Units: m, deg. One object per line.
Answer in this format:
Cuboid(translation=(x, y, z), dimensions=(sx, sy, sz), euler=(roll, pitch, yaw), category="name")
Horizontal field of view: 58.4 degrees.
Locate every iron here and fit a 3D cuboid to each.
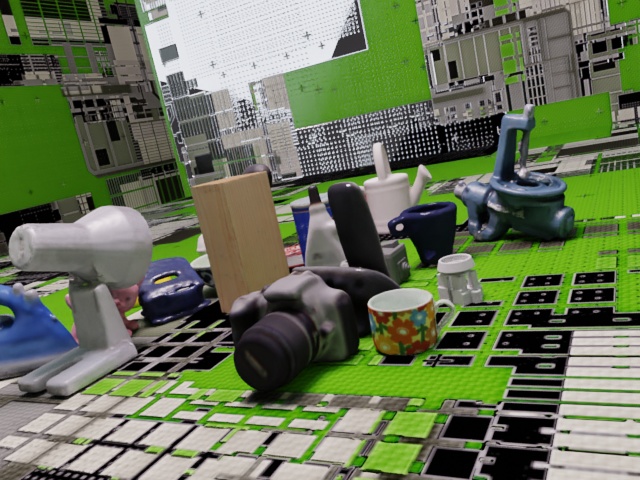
Cuboid(translation=(-0.479, 0.125, 0.857), dimensions=(0.257, 0.141, 0.119), euler=(-9, 11, 15), category="iron")

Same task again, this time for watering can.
Cuboid(translation=(0.155, -0.120, 1.261), dimensions=(0.173, 0.194, 0.101), euler=(-13, 11, -4), category="watering can")

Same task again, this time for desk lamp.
Cuboid(translation=(-0.318, 0.068, 0.777), dimensions=(0.117, 0.214, 0.204), euler=(-6, 13, 28), category="desk lamp")

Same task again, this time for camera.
Cuboid(translation=(-0.048, 0.098, 0.627), dimensions=(0.142, 0.101, 0.137), euler=(-6, 13, 29), category="camera")

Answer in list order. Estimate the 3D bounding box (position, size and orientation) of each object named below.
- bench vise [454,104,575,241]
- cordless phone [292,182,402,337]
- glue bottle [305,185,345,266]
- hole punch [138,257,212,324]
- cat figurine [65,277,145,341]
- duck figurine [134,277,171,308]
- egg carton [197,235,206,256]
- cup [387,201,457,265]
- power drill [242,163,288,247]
Cuboid(translation=(0.306, -0.106, 0.956), dimensions=(0.206, 0.220, 0.122), euler=(-5, 13, 34), category="bench vise")
Cuboid(translation=(0.024, 0.018, 0.728), dimensions=(0.147, 0.185, 0.094), euler=(-2, 15, 41), category="cordless phone")
Cuboid(translation=(0.008, 0.003, 0.855), dimensions=(0.078, 0.173, 0.037), euler=(-8, 12, 22), category="glue bottle")
Cuboid(translation=(-0.253, 0.081, 0.963), dimensions=(0.109, 0.091, 0.100), euler=(-18, 13, -29), category="hole punch")
Cuboid(translation=(-0.336, 0.098, 0.898), dimensions=(0.127, 0.118, 0.067), euler=(-12, 11, 2), category="cat figurine")
Cuboid(translation=(-0.341, 0.075, 1.105), dimensions=(0.105, 0.086, 0.077), euler=(-21, 14, -39), category="duck figurine")
Cuboid(translation=(-0.233, 0.008, 1.368), dimensions=(0.107, 0.069, 0.150), euler=(-13, 11, -2), category="egg carton")
Cuboid(translation=(0.169, -0.004, 0.922), dimensions=(0.118, 0.095, 0.091), euler=(-15, 11, -15), category="cup")
Cuboid(translation=(-0.124, -0.066, 1.255), dimensions=(0.076, 0.208, 0.229), euler=(-15, 11, -15), category="power drill")
